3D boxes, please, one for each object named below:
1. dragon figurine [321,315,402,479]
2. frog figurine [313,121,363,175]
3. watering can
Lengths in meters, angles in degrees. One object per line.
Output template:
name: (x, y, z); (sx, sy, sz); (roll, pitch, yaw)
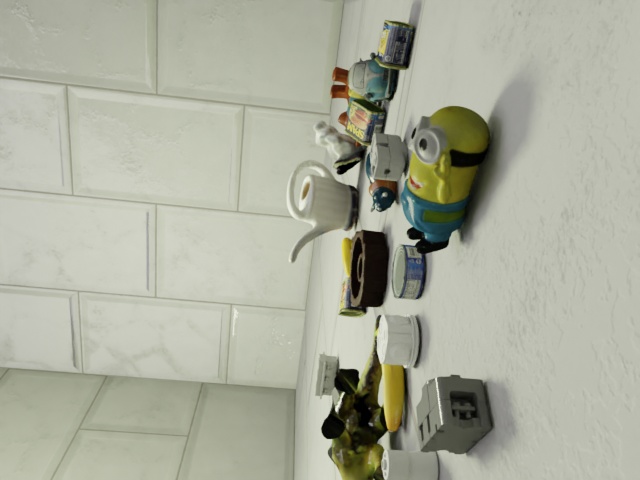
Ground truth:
dragon figurine: (0.073, 0.354, 0.903); (0.122, 0.237, 0.420); (11, 38, 12)
frog figurine: (0.055, -0.289, 1.526); (0.121, 0.161, 0.137); (-27, -12, 24)
watering can: (0.005, -0.076, 1.510); (0.224, 0.355, 0.102); (13, -29, -20)
